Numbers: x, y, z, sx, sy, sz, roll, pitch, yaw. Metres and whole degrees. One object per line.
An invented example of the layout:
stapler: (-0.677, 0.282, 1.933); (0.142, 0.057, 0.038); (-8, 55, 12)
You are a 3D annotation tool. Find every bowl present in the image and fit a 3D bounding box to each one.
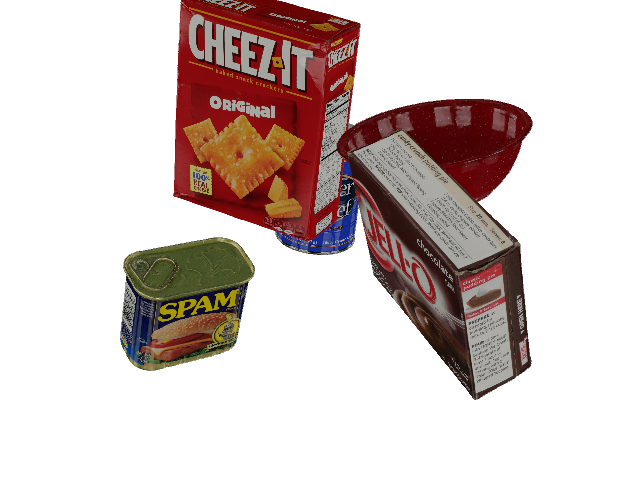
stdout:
bowl: (0.097, -0.067, 0.889); (0.162, 0.055, 0.162); (-9, 24, 4)

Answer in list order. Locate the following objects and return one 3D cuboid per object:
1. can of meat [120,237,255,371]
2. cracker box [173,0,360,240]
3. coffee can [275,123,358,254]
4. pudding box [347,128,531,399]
can of meat: (-0.111, 0.052, 0.867); (0.101, 0.084, 0.057); (-11, 44, -29)
cracker box: (-0.058, -0.122, 1.042); (0.164, 0.214, 0.072); (20, 33, 21)
coffee can: (0.000, -0.068, 1.320); (0.103, 0.140, 0.103); (5, 28, -3)
pudding box: (0.059, 0.010, 0.537); (0.039, 0.090, 0.114); (-27, 43, -13)
